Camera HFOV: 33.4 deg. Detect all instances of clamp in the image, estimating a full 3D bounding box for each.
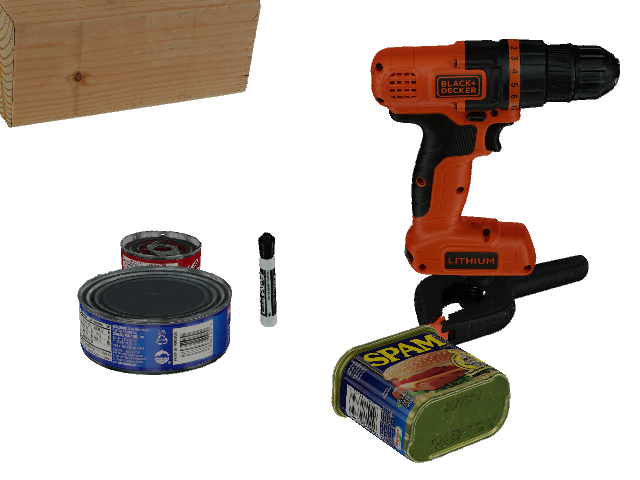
[{"bbox_3d":[0.142,0.041,1.027,0.165,0.036,0.209,19,33,32],"label":"clamp"}]

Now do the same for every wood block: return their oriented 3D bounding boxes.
[{"bbox_3d":[-0.162,-0.164,0.853,0.205,0.091,0.090,-14,45,-32],"label":"wood block"}]

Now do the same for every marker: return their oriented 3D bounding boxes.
[{"bbox_3d":[-0.060,0.044,1.206,0.020,0.121,0.020,0,32,0],"label":"marker"}]

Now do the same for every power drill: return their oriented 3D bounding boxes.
[{"bbox_3d":[0.134,-0.065,0.832,0.184,0.188,0.057,1,26,9],"label":"power drill"}]

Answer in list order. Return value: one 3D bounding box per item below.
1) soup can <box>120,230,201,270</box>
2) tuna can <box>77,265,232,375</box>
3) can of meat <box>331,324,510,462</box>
[{"bbox_3d":[-0.138,0.050,0.915,0.068,0.102,0.068,4,18,-1],"label":"soup can"},{"bbox_3d":[-0.093,0.044,0.602,0.086,0.034,0.086,2,18,-1],"label":"tuna can"},{"bbox_3d":[0.073,0.110,0.767,0.101,0.057,0.084,-13,27,-34],"label":"can of meat"}]
